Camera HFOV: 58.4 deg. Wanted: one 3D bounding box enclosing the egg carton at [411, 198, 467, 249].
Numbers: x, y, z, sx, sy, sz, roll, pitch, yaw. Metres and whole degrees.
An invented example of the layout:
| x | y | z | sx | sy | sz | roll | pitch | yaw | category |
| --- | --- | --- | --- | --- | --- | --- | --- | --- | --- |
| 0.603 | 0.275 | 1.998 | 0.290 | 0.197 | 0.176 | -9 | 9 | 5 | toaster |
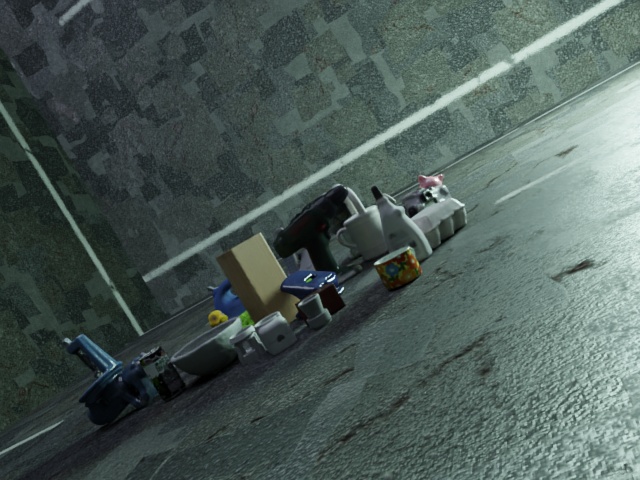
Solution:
| x | y | z | sx | sy | sz | roll | pitch | yaw | category |
| --- | --- | --- | --- | --- | --- | --- | --- | --- | --- |
| 0.238 | -0.030 | 1.211 | 0.151 | 0.069 | 0.107 | -33 | 5 | -36 | egg carton |

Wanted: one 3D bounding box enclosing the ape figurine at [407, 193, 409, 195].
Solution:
| x | y | z | sx | sy | sz | roll | pitch | yaw | category |
| --- | --- | --- | --- | --- | --- | --- | --- | --- | --- |
| 0.261 | -0.086 | 1.573 | 0.076 | 0.092 | 0.078 | -30 | 4 | -2 | ape figurine |

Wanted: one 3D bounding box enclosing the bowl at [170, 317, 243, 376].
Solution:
| x | y | z | sx | sy | sz | roll | pitch | yaw | category |
| --- | --- | --- | --- | --- | --- | --- | --- | --- | --- |
| -0.224 | 0.236 | 1.210 | 0.167 | 0.075 | 0.167 | -30 | 4 | 3 | bowl |

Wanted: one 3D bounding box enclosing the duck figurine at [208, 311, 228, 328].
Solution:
| x | y | z | sx | sy | sz | roll | pitch | yaw | category |
| --- | --- | --- | --- | --- | --- | --- | --- | --- | --- |
| -0.264 | 0.228 | 1.514 | 0.078 | 0.086 | 0.104 | -33 | 5 | -36 | duck figurine |

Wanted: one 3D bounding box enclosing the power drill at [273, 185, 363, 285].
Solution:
| x | y | z | sx | sy | sz | roll | pitch | yaw | category |
| --- | --- | --- | --- | --- | --- | --- | --- | --- | --- |
| 0.013 | 0.005 | 1.399 | 0.230 | 0.208 | 0.075 | -31 | 4 | -7 | power drill |

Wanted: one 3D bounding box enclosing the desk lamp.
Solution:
| x | y | z | sx | sy | sz | roll | pitch | yaw | category |
| --- | --- | --- | --- | --- | --- | --- | --- | --- | --- |
| 0.076 | -0.056 | 1.657 | 0.117 | 0.213 | 0.203 | -28 | 5 | 22 | desk lamp |

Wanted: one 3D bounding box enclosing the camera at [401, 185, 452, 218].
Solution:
| x | y | z | sx | sy | sz | roll | pitch | yaw | category |
| --- | --- | --- | --- | --- | --- | --- | --- | --- | --- |
| 0.253 | -0.079 | 1.479 | 0.143 | 0.101 | 0.136 | -34 | 5 | -39 | camera |

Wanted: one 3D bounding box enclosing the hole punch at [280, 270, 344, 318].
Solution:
| x | y | z | sx | sy | sz | roll | pitch | yaw | category |
| --- | --- | --- | --- | --- | --- | --- | --- | --- | --- |
| -0.016 | 0.102 | 1.247 | 0.101 | 0.091 | 0.109 | -28 | 5 | 32 | hole punch |

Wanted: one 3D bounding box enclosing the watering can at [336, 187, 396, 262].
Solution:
| x | y | z | sx | sy | sz | roll | pitch | yaw | category |
| --- | --- | --- | --- | --- | --- | --- | --- | --- | --- |
| 0.117 | -0.055 | 1.484 | 0.173 | 0.194 | 0.100 | -32 | 5 | -27 | watering can |

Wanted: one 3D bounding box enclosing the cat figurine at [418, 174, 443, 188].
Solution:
| x | y | z | sx | sy | sz | roll | pitch | yaw | category |
| --- | --- | --- | --- | --- | --- | --- | --- | --- | --- |
| 0.299 | -0.127 | 1.618 | 0.127 | 0.118 | 0.067 | -28 | 5 | 26 | cat figurine |

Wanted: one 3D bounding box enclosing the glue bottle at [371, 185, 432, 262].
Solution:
| x | y | z | sx | sy | sz | roll | pitch | yaw | category |
| --- | --- | --- | --- | --- | --- | --- | --- | --- | --- |
| 0.148 | -0.031 | 1.128 | 0.078 | 0.173 | 0.037 | -27 | 5 | 34 | glue bottle |

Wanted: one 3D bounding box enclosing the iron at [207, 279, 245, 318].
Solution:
| x | y | z | sx | sy | sz | roll | pitch | yaw | category |
| --- | --- | --- | --- | --- | --- | --- | --- | --- | --- |
| -0.208 | 0.150 | 1.669 | 0.258 | 0.141 | 0.119 | -29 | 5 | 19 | iron |

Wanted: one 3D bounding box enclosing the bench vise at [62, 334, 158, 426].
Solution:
| x | y | z | sx | sy | sz | roll | pitch | yaw | category |
| --- | --- | --- | --- | --- | --- | --- | --- | --- | --- |
| -0.474 | 0.290 | 1.302 | 0.207 | 0.220 | 0.121 | -30 | 4 | -2 | bench vise |

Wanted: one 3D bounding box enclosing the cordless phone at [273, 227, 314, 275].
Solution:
| x | y | z | sx | sy | sz | roll | pitch | yaw | category |
| --- | --- | --- | --- | --- | --- | --- | --- | --- | --- |
| -0.064 | 0.036 | 1.741 | 0.147 | 0.185 | 0.094 | -27 | 5 | 36 | cordless phone |
